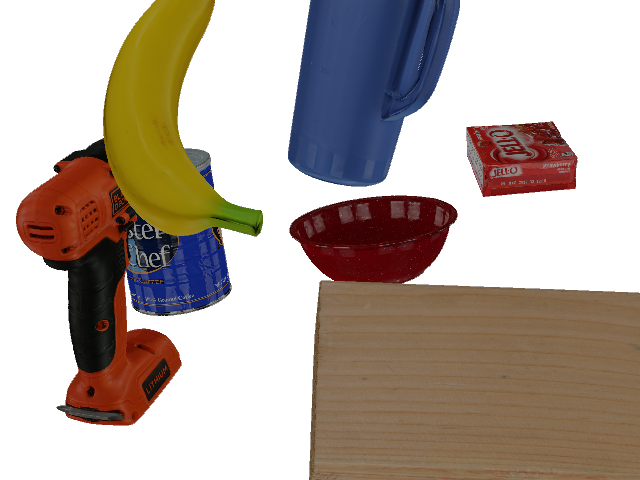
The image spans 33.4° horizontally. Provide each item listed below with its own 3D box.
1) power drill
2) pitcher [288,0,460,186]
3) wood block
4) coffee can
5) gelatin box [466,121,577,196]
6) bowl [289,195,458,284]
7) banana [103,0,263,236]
[{"bbox_3d":[-0.142,0.020,0.756,0.057,0.188,0.184,4,24,19],"label":"power drill"},{"bbox_3d":[0.048,-0.179,1.079,0.145,0.243,0.149,12,18,-1],"label":"pitcher"},{"bbox_3d":[0.099,0.079,0.524,0.206,0.091,0.090,2,-23,-1],"label":"wood block"},{"bbox_3d":[-0.149,-0.010,1.055,0.103,0.140,0.103,-7,19,2],"label":"coffee can"},{"bbox_3d":[0.159,-0.067,0.854,0.073,0.030,0.089,-4,25,1],"label":"gelatin box"},{"bbox_3d":[0.053,0.005,1.024,0.162,0.055,0.162,-7,17,2],"label":"bowl"},{"bbox_3d":[-0.078,-0.068,0.550,0.069,0.198,0.037,-4,-40,-11],"label":"banana"}]
